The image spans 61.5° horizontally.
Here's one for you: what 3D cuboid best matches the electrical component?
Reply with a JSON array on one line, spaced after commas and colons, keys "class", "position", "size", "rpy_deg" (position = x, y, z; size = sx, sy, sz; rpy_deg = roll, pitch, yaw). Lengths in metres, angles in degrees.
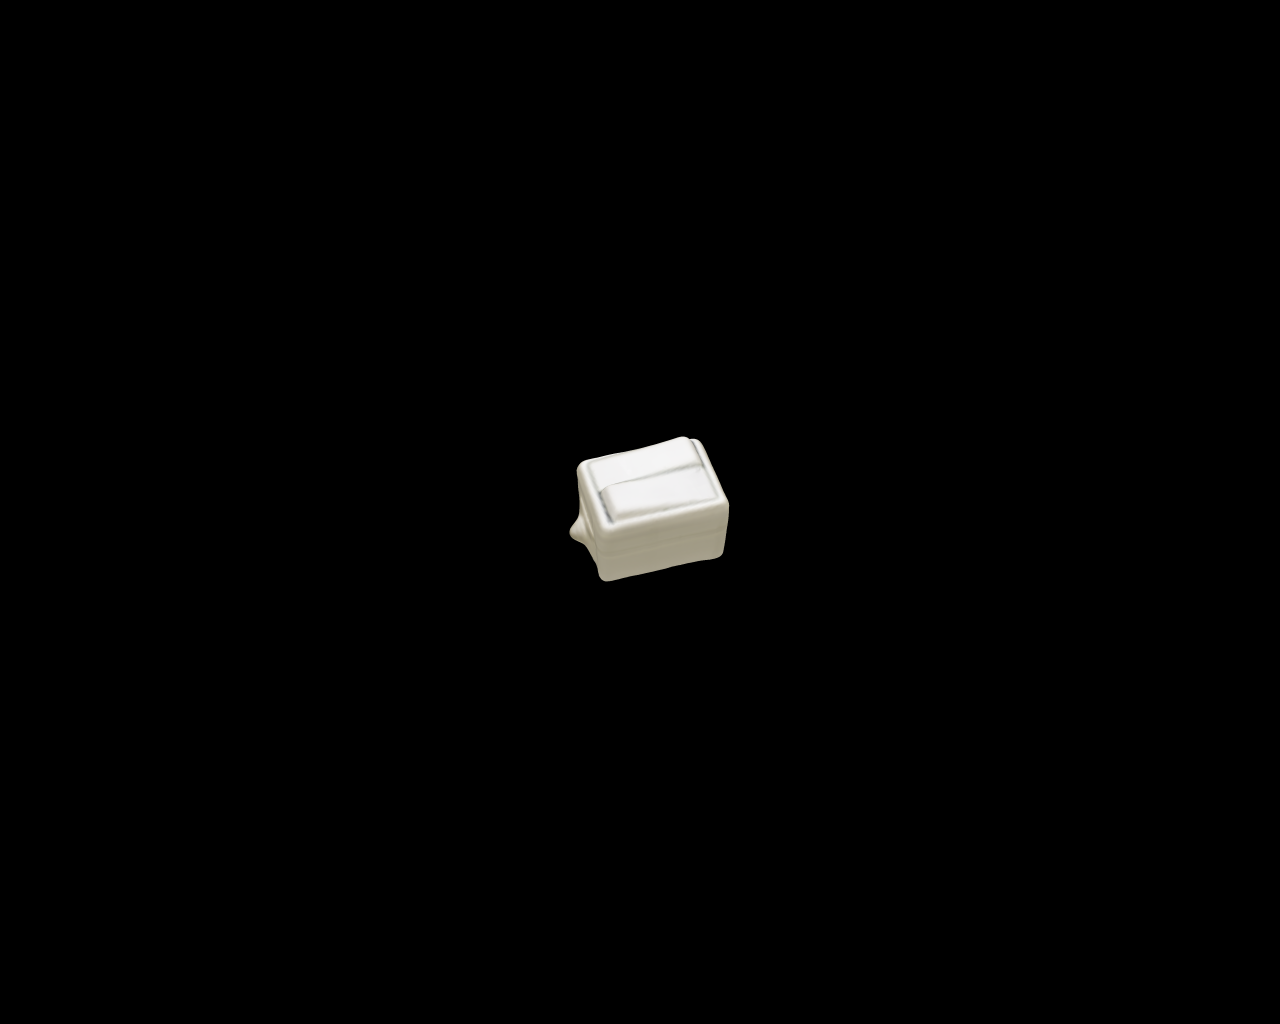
[{"class": "electrical component", "position": [0.001, -0.003, 0.650], "size": [0.096, 0.062, 0.061], "rpy_deg": [-12, -39, -10]}]
